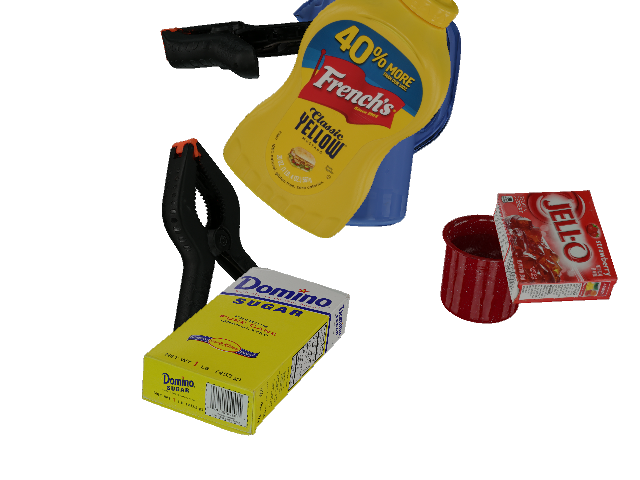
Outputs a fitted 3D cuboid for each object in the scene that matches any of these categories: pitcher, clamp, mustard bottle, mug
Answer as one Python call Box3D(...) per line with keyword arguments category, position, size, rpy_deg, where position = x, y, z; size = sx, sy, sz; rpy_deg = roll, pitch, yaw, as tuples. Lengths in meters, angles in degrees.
Box3D(category="pitcher", position=(0.057, -0.141, 1.153), size=(0.149, 0.243, 0.144), rpy_deg=(8, 11, 25))
Box3D(category="clamp", position=(-0.061, -0.161, 0.873), size=(0.120, 0.039, 0.172), rpy_deg=(-16, 23, -37))
Box3D(category="mustard bottle", position=(0.026, -0.098, 0.675), size=(0.096, 0.192, 0.058), rpy_deg=(40, 26, 2))
Box3D(category="mug", position=(0.163, 0.025, 1.100), size=(0.093, 0.081, 0.117), rpy_deg=(-5, 31, -15))
Box3D(category="clamp", position=(-0.100, 0.005, 1.037), size=(0.036, 0.210, 0.164), rpy_deg=(-9, 1, 36))

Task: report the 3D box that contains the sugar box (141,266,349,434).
Box3D(category="sugar box", position=(-0.053, 0.079, 0.832), size=(0.093, 0.048, 0.176), rpy_deg=(16, 29, 18))

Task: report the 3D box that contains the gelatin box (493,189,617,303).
Box3D(category="gelatin box", position=(0.173, 0.003, 0.796), size=(0.073, 0.089, 0.030), rpy_deg=(-2, -39, -3))
